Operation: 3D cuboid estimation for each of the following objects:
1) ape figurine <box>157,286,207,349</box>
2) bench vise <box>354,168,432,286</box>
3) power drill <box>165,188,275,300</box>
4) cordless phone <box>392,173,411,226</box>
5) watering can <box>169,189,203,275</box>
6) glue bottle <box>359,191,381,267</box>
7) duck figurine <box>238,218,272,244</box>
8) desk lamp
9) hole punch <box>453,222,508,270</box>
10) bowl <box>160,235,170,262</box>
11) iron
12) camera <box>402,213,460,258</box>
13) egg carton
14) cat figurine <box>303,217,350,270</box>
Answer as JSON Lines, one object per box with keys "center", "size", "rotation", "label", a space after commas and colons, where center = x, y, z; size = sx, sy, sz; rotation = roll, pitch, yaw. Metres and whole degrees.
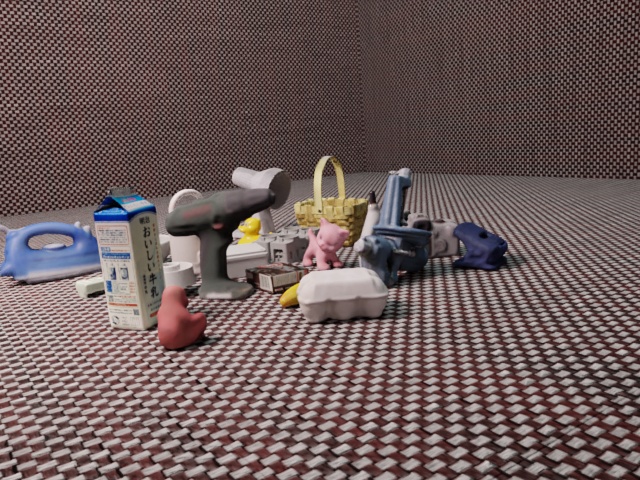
{"center": [-0.216, 0.113, 0.869], "size": [0.077, 0.092, 0.076], "rotation": [3, 13, 31], "label": "ape figurine"}
{"center": [0.151, -0.027, 1.133], "size": [0.121, 0.220, 0.208], "rotation": [1, 12, 25], "label": "bench vise"}
{"center": [-0.185, 0.006, 1.108], "size": [0.229, 0.208, 0.076], "rotation": [-1, 11, 16], "label": "power drill"}
{"center": [0.180, -0.078, 1.481], "size": [0.093, 0.185, 0.148], "rotation": [2, 12, 29], "label": "cordless phone"}
{"center": [-0.308, -0.022, 1.336], "size": [0.172, 0.194, 0.101], "rotation": [3, 13, 32], "label": "watering can"}
{"center": [0.118, -0.020, 1.232], "size": [0.078, 0.173, 0.037], "rotation": [-10, 12, -28], "label": "glue bottle"}
{"center": [-0.175, -0.018, 1.561], "size": [0.104, 0.086, 0.077], "rotation": [-3, 11, 7], "label": "duck figurine"}
{"center": [-0.187, -0.113, 1.723], "size": [0.202, 0.213, 0.118], "rotation": [3, 13, 32], "label": "desk lamp"}
{"center": [0.342, 0.009, 1.216], "size": [0.100, 0.091, 0.109], "rotation": [3, 13, 34], "label": "hole punch"}
{"center": [-0.438, 0.037, 1.395], "size": [0.167, 0.075, 0.167], "rotation": [-4, 11, 1], "label": "bowl"}
{"center": [-0.636, 0.018, 1.388], "size": [0.259, 0.141, 0.118], "rotation": [-10, 12, -29], "label": "iron"}
{"center": [0.248, -0.018, 1.367], "size": [0.143, 0.101, 0.137], "rotation": [-4, 11, -3], "label": "camera"}
{"center": [0.037, 0.091, 0.958], "size": [0.150, 0.069, 0.107], "rotation": [-5, 11, -4], "label": "egg carton"}
{"center": [0.012, 0.005, 1.289], "size": [0.067, 0.118, 0.127], "rotation": [-11, 13, -34], "label": "cat figurine"}
